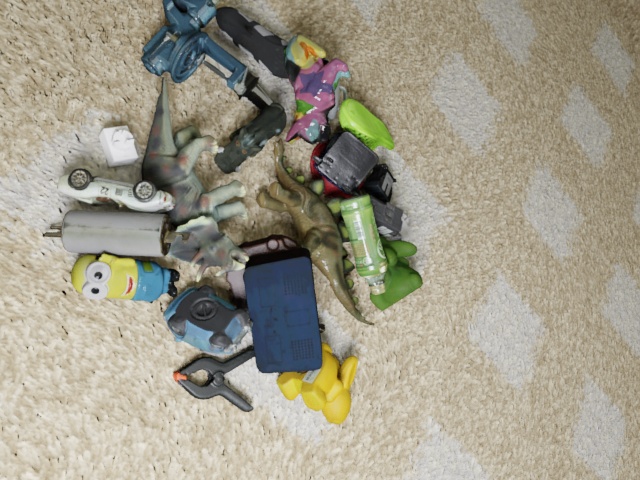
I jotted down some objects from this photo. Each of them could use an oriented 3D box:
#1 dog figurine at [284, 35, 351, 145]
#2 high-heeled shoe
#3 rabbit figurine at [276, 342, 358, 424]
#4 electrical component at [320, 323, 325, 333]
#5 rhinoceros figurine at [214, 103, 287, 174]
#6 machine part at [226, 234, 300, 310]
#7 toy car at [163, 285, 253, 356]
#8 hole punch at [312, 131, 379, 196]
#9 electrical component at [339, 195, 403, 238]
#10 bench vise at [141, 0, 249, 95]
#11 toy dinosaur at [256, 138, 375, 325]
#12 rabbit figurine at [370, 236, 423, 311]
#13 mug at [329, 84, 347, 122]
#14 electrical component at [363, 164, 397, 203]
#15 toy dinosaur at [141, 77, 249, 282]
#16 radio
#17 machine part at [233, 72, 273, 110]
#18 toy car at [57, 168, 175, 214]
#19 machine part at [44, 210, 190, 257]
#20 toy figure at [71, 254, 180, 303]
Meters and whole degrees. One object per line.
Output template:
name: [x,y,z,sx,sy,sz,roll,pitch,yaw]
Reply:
dog figurine: [-0.034,-0.324,1.219,0.191,0.108,0.219,32,95,-2]
high-heeled shoe: [-0.137,-0.459,1.267,0.086,0.145,0.248,-55,146,11]
rabbit figurine: [0.011,0.309,1.136,0.173,0.122,0.162,58,44,-25]
electrical component: [-0.040,0.178,1.162,0.102,0.045,0.078,16,41,-33]
rhinoceros figurine: [-0.145,-0.213,1.147,0.190,0.112,0.073,-44,109,-15]
machine part: [-0.103,0.077,1.080,0.179,0.056,0.179,-1,102,-3]
toy car: [-0.205,0.164,1.011,0.162,0.102,0.109,23,50,17]
hole punch: [0.056,-0.179,1.234,0.142,0.092,0.116,39,93,-17]
electrical component: [0.131,-0.051,1.290,0.134,0.115,0.058,27,68,-29]
bench vise: [-0.240,-0.397,1.116,0.240,0.129,0.223,37,66,-1]
toy dinosaur: [-0.002,-0.004,1.198,0.198,0.105,0.471,-23,95,-39]
rabbit figurine: [0.158,0.061,1.274,0.121,0.159,0.170,-30,80,-26]
mug: [0.016,-0.342,1.317,0.109,0.081,0.107,3,87,-36]
electrical component: [0.144,-0.125,1.347,0.074,0.048,0.119,52,50,-38]
toy dinosaur: [-0.267,-0.103,1.039,0.192,0.131,0.405,-33,87,-23]
radio: [-0.070,0.138,1.032,0.131,0.073,0.229,-7,102,-2]
machine part: [-0.141,-0.324,1.227,0.138,0.039,0.084,46,52,-14]
toy car: [-0.356,-0.082,0.948,0.202,0.073,0.056,11,83,2]
machine part: [-0.350,-0.012,0.935,0.243,0.079,0.079,2,75,-2]
toy figure: [-0.347,0.071,0.959,0.180,0.089,0.082,7,78,-41]
